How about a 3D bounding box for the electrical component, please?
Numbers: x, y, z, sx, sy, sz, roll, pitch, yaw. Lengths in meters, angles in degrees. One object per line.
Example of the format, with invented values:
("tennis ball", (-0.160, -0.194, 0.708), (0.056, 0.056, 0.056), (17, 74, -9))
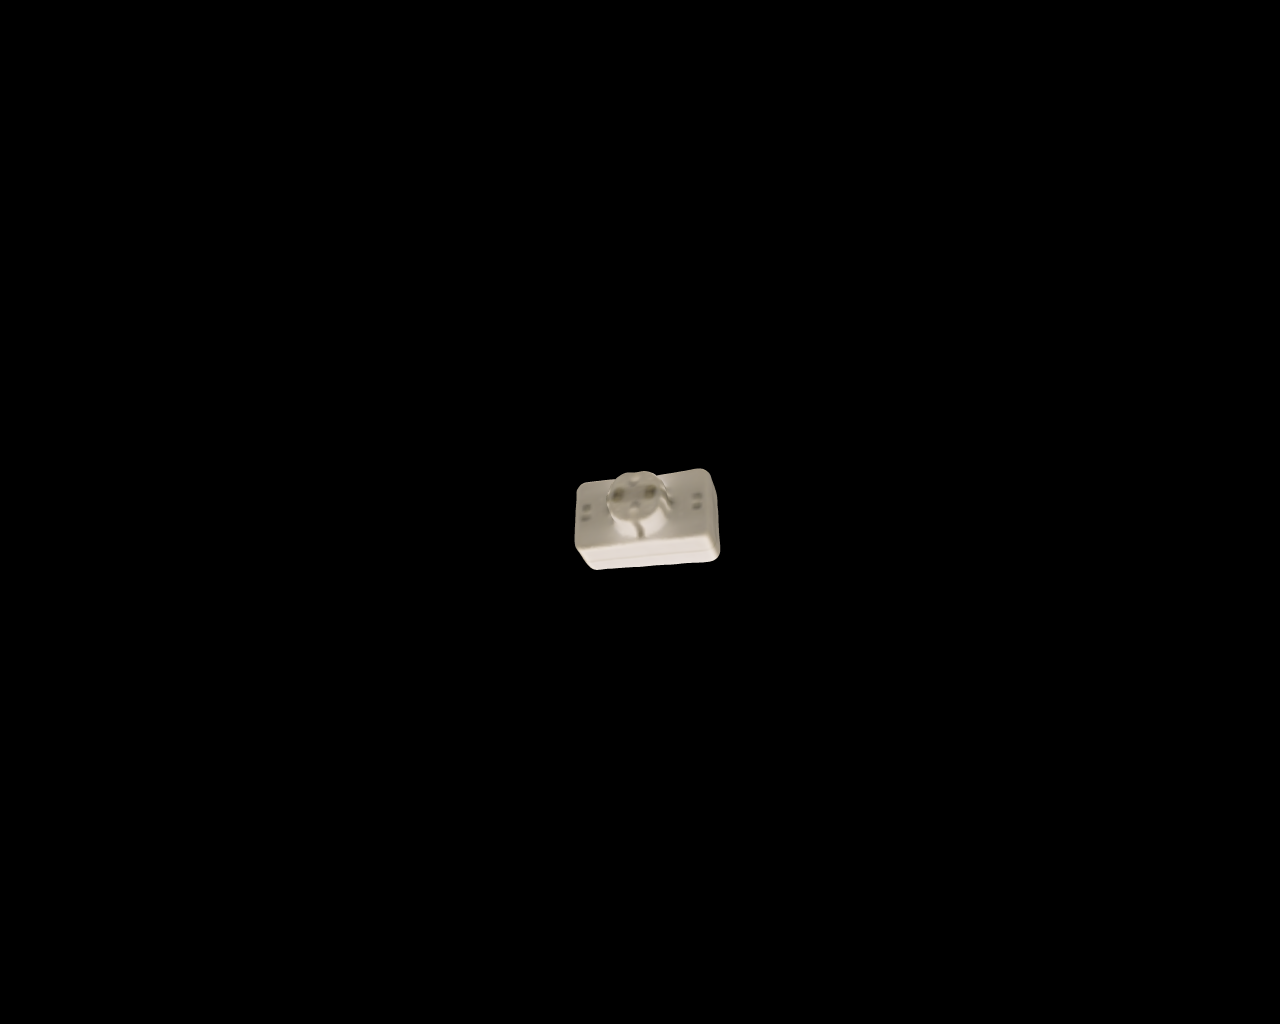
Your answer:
("electrical component", (0.001, -0.003, 0.650), (0.083, 0.047, 0.075), (-6, -28, 12))
